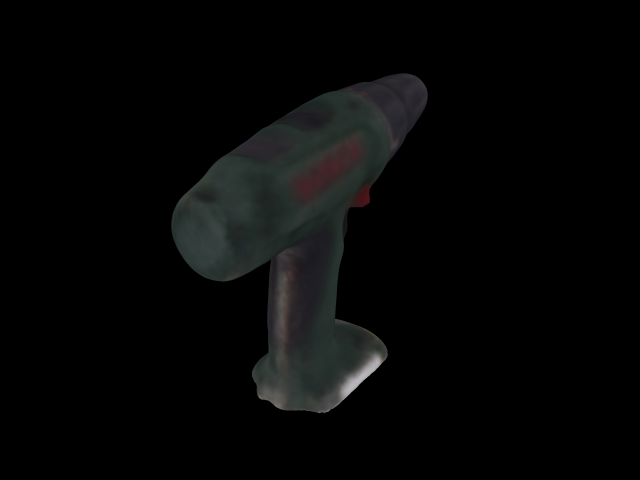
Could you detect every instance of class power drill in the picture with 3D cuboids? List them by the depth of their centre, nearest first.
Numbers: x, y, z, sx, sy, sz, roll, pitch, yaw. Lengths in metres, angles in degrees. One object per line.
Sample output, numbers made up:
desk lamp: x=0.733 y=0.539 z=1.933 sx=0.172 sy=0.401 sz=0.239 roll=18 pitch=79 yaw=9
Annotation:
power drill: x=0.004 y=0.001 z=0.400 sx=0.075 sy=0.208 sz=0.230 roll=17 pitch=29 yaw=33
